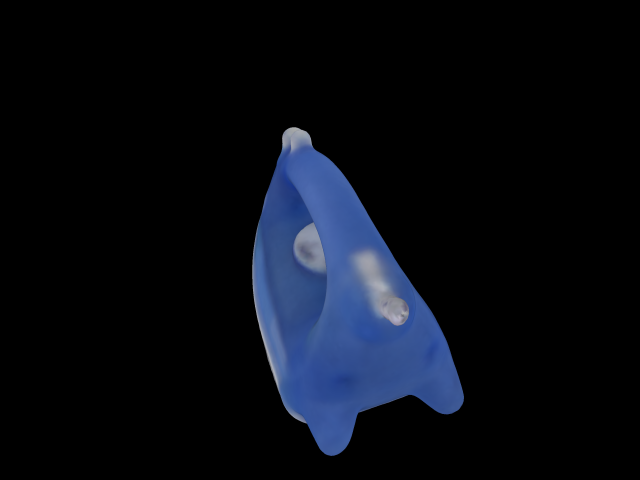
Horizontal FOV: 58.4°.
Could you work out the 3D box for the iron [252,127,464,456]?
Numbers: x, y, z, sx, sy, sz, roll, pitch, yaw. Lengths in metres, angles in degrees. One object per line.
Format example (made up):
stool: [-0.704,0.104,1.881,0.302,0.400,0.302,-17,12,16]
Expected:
iron: [0.004,0.001,0.400,0.119,0.141,0.257,-16,50,-13]
